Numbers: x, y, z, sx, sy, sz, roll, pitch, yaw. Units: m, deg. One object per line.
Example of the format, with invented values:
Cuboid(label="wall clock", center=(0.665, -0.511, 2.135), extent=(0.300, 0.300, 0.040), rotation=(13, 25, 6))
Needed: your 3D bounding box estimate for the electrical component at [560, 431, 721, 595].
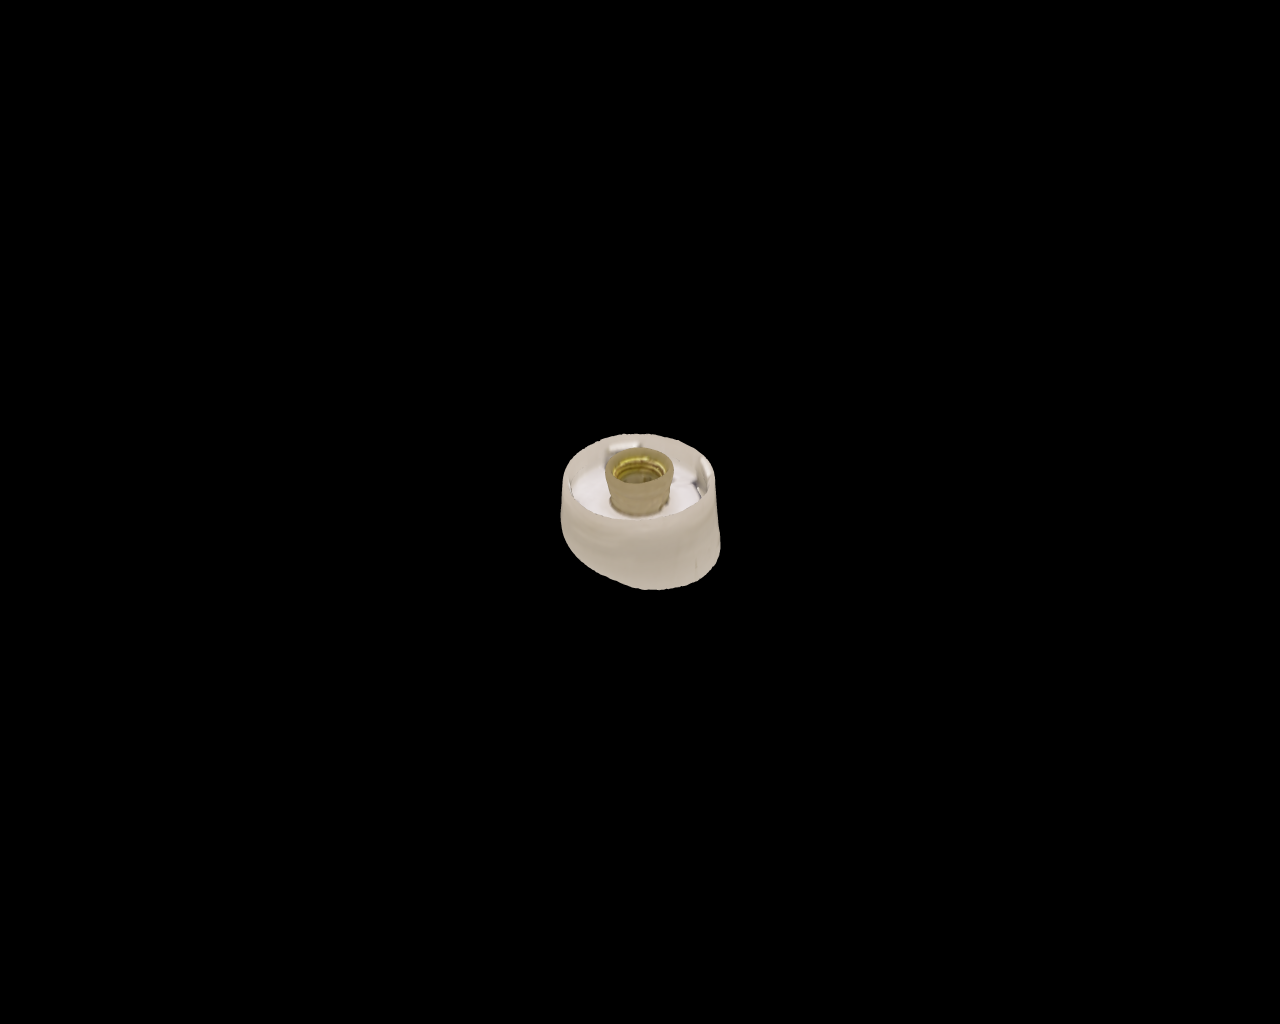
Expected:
Cuboid(label="electrical component", center=(0.001, -0.003, 0.650), extent=(0.099, 0.064, 0.099), rotation=(0, 37, 0))
